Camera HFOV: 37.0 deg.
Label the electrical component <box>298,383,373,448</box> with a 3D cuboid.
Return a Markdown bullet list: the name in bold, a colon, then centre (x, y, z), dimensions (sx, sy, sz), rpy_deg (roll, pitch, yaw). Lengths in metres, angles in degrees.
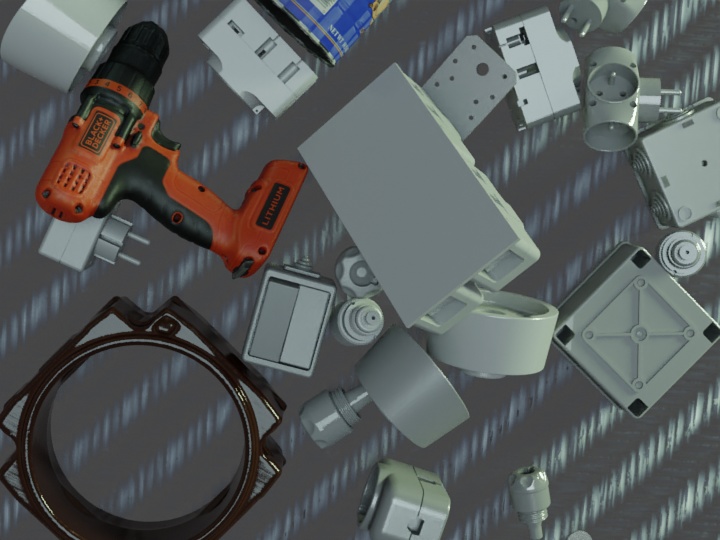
- **electrical component**: centre (-0.018, 0.119, 0.912), dimensions (0.062, 0.043, 0.043), rpy_deg (-33, 97, 2)

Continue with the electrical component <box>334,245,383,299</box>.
- **electrical component**: centre (0.000, 0.000, 0.893), dimensions (0.043, 0.062, 0.043), rpy_deg (0, 96, -4)

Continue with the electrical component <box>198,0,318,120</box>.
- **electrical component**: centre (-0.086, -0.169, 0.877), dimensions (0.056, 0.050, 0.089), rpy_deg (-44, 97, 0)

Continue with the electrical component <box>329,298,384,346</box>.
- **electrical component**: centre (0.001, 0.042, 0.893), dimensions (0.040, 0.078, 0.040), rpy_deg (2, 83, -15)

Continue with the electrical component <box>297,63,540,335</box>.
- **electrical component**: centre (0.045, -0.054, 0.841), dimensions (0.105, 0.060, 0.186), rpy_deg (-39, 61, 15)

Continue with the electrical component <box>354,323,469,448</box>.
- **electrical component**: centre (0.044, 0.096, 0.888), dimensions (0.064, 0.099, 0.099), rpy_deg (-42, 97, 7)

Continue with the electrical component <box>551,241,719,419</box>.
- **electrical component**: centre (0.230, 0.050, 0.918), dimensions (0.109, 0.056, 0.108), rpy_deg (44, 91, -7)

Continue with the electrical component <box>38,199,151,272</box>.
- **electrical component**: centre (-0.211, -0.029, 0.883), dimensions (0.077, 0.047, 0.065), rpy_deg (25, 93, -6)

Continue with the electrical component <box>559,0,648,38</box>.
- **electrical component**: centre (0.189, -0.223, 0.886), dimensions (0.077, 0.044, 0.079), rpy_deg (36, 61, -7)

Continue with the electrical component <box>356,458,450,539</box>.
- **electrical component**: centre (0.034, 0.196, 0.898), dimensions (0.059, 0.095, 0.053), rpy_deg (19, 94, -6)

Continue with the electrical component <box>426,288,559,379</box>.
- **electrical component**: centre (0.105, 0.055, 0.887), dimensions (0.108, 0.108, 0.060), rpy_deg (6, 101, -5)

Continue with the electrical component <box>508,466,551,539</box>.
- **electrical component**: centre (0.149, 0.204, 0.938), dimensions (0.035, 0.035, 0.061), rpy_deg (-10, 98, -3)

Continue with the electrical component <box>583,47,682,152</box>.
- **electrical component**: centre (0.224, -0.140, 0.885), dimensions (0.079, 0.044, 0.077), rpy_deg (3, 62, 7)

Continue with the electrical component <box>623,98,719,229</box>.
- **electrical component**: centre (0.283, -0.090, 0.912), dimensions (0.100, 0.048, 0.099), rpy_deg (-25, 97, -1)

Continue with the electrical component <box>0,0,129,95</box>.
- **electrical component**: centre (-0.228, -0.189, 0.842), dimensions (0.064, 0.099, 0.099), rpy_deg (33, 92, -13)

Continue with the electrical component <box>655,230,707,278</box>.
- **electrical component**: centre (0.272, -0.014, 0.907), dimensions (0.040, 0.078, 0.040), rpy_deg (0, 89, 11)

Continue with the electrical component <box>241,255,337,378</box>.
- **electrical component**: centre (-0.057, 0.035, 0.893), dimensions (0.062, 0.061, 0.096), rpy_deg (15, 94, -5)

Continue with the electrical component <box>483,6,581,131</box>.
- **electrical component**: centre (0.147, -0.168, 0.894), dimensions (0.056, 0.050, 0.089), rpy_deg (-20, 97, -1)
